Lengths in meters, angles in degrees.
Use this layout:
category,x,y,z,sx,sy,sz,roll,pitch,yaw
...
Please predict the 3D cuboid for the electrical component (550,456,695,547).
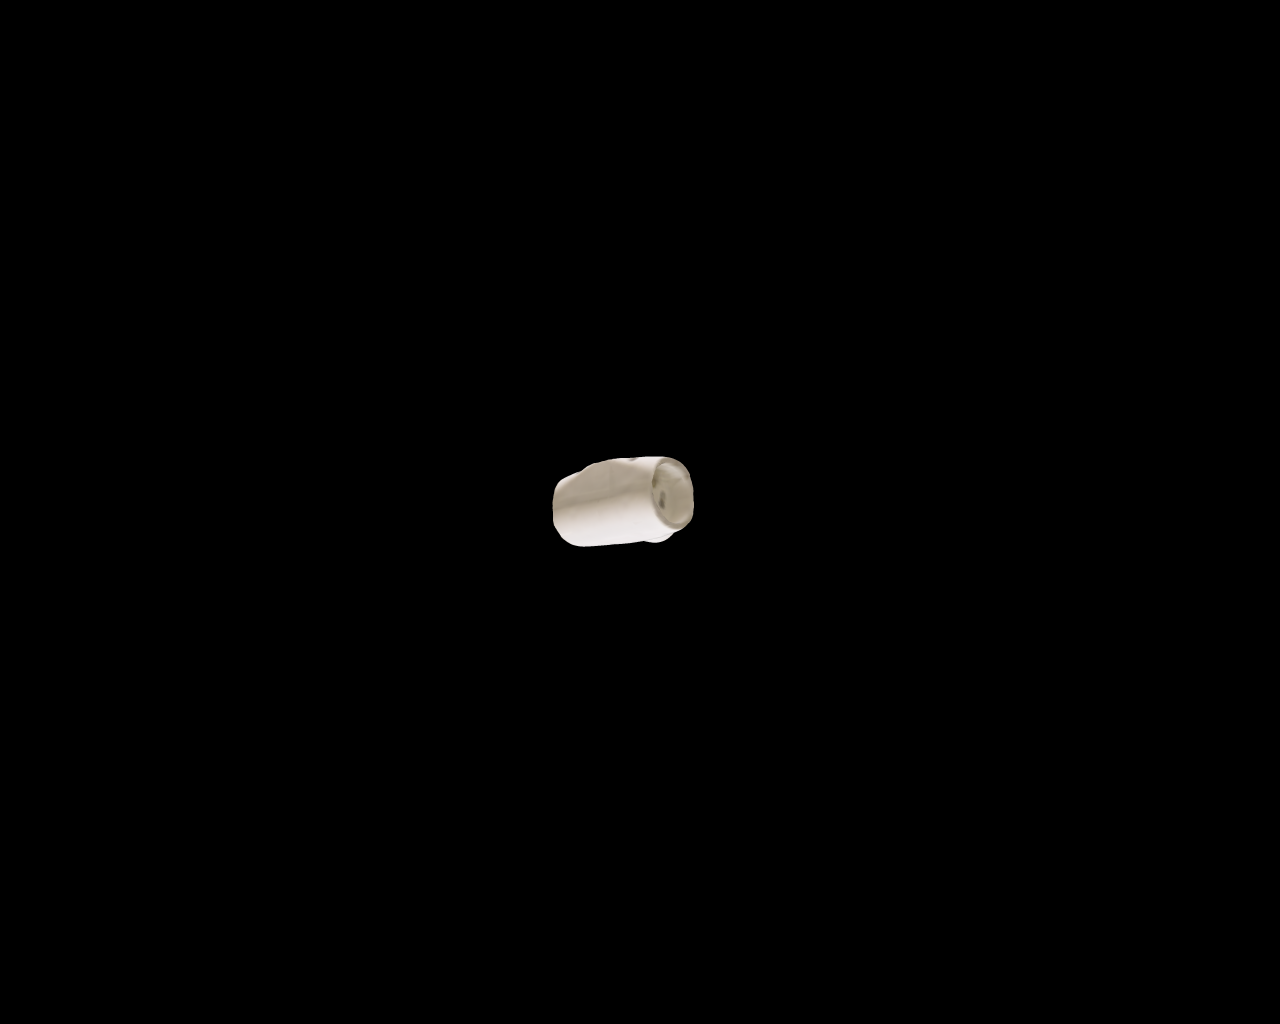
category,x,y,z,sx,sy,sz,roll,pitch,yaw
electrical component,0.001,-0.003,0.650,0.077,0.044,0.079,-11,-17,37
